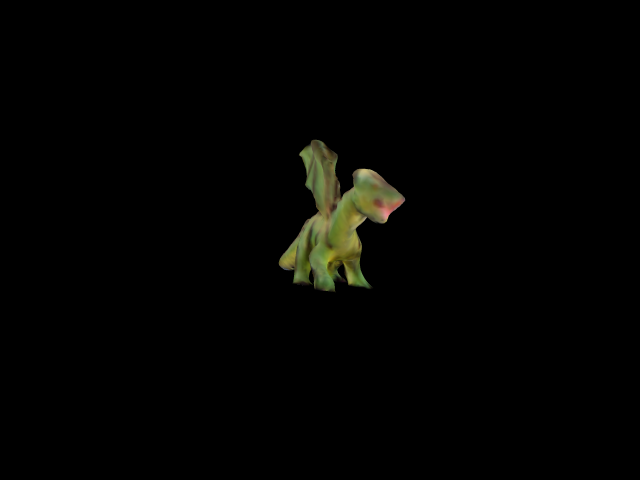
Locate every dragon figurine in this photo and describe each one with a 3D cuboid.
[{"bbox_3d":[0.003,-0.043,0.850,0.122,0.242,0.411,-2,5,-27],"label":"dragon figurine"}]
